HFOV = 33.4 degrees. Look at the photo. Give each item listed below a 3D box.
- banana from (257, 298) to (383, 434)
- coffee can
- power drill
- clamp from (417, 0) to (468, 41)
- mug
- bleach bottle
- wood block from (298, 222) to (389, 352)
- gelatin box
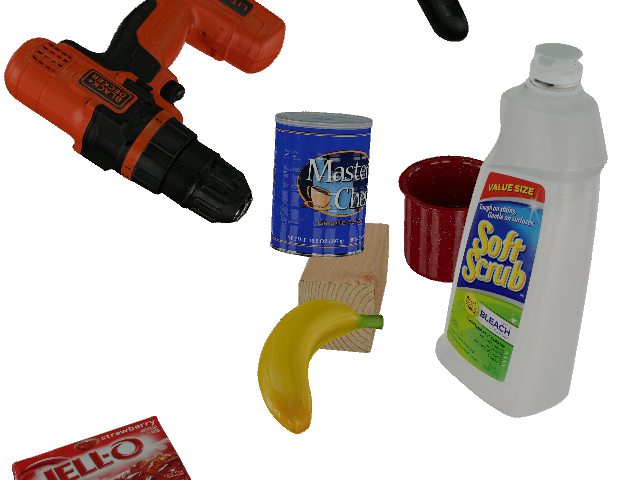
[{"bbox_3d":[-0.010,0.085,0.815,0.070,0.037,0.197,7,22,18],"label":"banana"},{"bbox_3d":[0.000,-0.061,1.132,0.103,0.140,0.103,3,12,-1],"label":"coffee can"},{"bbox_3d":[-0.097,-0.111,0.750,0.184,0.187,0.057,34,-45,0],"label":"power drill"},{"bbox_3d":[0.045,-0.240,0.729,0.209,0.164,0.036,25,-23,-14],"label":"clamp"},{"bbox_3d":[0.121,-0.012,0.930,0.093,0.081,0.117,-21,38,-26],"label":"mug"},{"bbox_3d":[0.134,-0.009,0.705,0.068,0.251,0.103,-16,35,-27],"label":"bleach bottle"},{"bbox_3d":[0.032,0.053,1.342,0.091,0.090,0.206,4,22,7],"label":"wood block"},{"bbox_3d":[-0.122,0.140,0.600,0.089,0.030,0.073,-15,28,-20],"label":"gelatin box"}]
